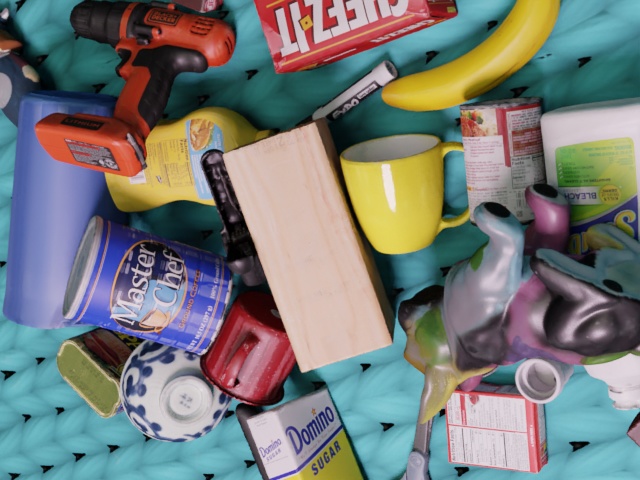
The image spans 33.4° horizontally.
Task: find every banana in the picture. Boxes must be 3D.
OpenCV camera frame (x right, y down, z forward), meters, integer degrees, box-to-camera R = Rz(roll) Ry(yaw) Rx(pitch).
[{"bbox_3d":[0.136,-0.160,0.907,0.198,0.037,0.070,-41,62,31],"label":"banana"}]

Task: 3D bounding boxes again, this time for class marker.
[{"bbox_3d":[0.021,-0.127,0.992,0.121,0.020,0.020,-32,84,33],"label":"marker"}]

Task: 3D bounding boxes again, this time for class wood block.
[{"bbox_3d":[-0.007,0.001,0.970,0.090,0.090,0.206,-18,98,8],"label":"wood block"}]

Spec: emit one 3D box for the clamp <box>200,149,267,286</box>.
[{"bbox_3d":[-0.077,-0.013,1.004,0.039,0.171,0.120,-11,78,0],"label":"clamp"}]

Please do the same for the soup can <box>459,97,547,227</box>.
[{"bbox_3d":[0.155,-0.066,0.894,0.069,0.068,0.102,-1,101,32],"label":"soup can"}]

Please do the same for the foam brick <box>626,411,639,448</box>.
[{"bbox_3d":[0.299,0.160,0.866,0.078,0.051,0.053,46,120,15],"label":"foam brick"}]

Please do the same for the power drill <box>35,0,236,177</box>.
[{"bbox_3d":[-0.196,-0.157,1.032,0.185,0.187,0.057,13,150,22],"label":"power drill"}]

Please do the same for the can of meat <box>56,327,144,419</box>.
[{"bbox_3d":[-0.225,0.139,1.164,0.102,0.083,0.057,40,121,21],"label":"can of meat"}]

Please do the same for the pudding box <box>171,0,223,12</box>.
[{"bbox_3d":[-0.140,-0.283,1.045,0.114,0.039,0.090,26,114,25],"label":"pudding box"}]

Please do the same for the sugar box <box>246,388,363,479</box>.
[{"bbox_3d":[0.001,0.239,1.035,0.048,0.093,0.176,-25,83,35],"label":"sugar box"}]

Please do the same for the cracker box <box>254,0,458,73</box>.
[{"bbox_3d":[0.008,-0.272,0.936,0.164,0.072,0.214,-15,93,33],"label":"cracker box"}]

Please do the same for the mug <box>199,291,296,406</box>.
[{"bbox_3d":[-0.065,0.107,1.045,0.093,0.117,0.082,31,110,11],"label":"mug"}]

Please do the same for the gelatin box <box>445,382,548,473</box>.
[{"bbox_3d":[0.159,0.168,0.968,0.089,0.030,0.073,1,103,31],"label":"gelatin box"}]

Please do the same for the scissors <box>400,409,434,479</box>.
[{"bbox_3d":[0.108,0.226,1.019,0.096,0.016,0.202,34,118,24],"label":"scissors"}]

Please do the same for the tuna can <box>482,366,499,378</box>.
[{"bbox_3d":[0.136,0.080,0.960,0.086,0.033,0.086,7,105,30],"label":"tuna can"}]

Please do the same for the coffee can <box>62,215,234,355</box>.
[{"bbox_3d":[-0.168,0.045,1.040,0.140,0.103,0.103,18,117,-18],"label":"coffee can"}]

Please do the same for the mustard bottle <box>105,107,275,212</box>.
[{"bbox_3d":[-0.117,-0.082,1.050,0.192,0.058,0.096,-4,104,18],"label":"mustard bottle"}]

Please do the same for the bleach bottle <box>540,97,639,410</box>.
[{"bbox_3d":[0.243,0.014,0.862,0.103,0.067,0.251,-3,101,36],"label":"bleach bottle"}]

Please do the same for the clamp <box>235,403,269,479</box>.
[{"bbox_3d":[-0.035,0.276,1.108,0.210,0.036,0.165,26,113,22],"label":"clamp"}]

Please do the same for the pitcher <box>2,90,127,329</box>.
[{"bbox_3d":[-0.271,-0.035,1.140,0.149,0.144,0.243,8,102,16],"label":"pitcher"}]
